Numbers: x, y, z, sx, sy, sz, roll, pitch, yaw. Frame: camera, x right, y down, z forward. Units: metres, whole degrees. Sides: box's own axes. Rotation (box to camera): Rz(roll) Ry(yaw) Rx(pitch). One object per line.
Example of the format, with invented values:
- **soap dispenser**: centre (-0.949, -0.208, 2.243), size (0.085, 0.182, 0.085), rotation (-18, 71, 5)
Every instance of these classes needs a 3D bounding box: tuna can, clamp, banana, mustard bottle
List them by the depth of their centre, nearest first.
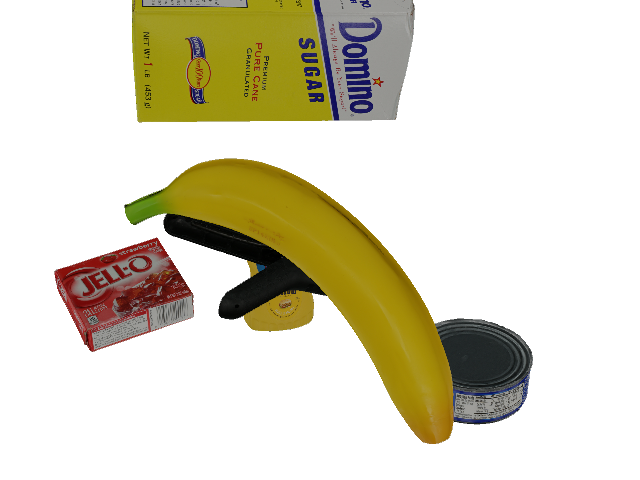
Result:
- **banana**: centre (0.001, 0.018, 0.528), size (0.198, 0.070, 0.037), rotation (37, 22, 2)
- **tuna can**: centre (0.109, 0.095, 0.776), size (0.086, 0.034, 0.086), rotation (0, 31, 0)
- **clamp**: centre (-0.029, 0.025, 0.986), size (0.209, 0.036, 0.165), rotation (4, 29, -23)
- **mustard bottle**: centre (-0.054, 0.027, 1.450), size (0.096, 0.192, 0.058), rotation (-5, 25, -18)

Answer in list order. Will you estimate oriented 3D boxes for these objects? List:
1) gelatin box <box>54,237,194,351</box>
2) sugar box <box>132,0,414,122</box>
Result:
- **gelatin box**: centre (-0.153, 0.041, 0.835), size (0.089, 0.030, 0.073), rotation (-18, 46, -22)
- **sugar box**: centre (-0.032, -0.122, 0.692), size (0.176, 0.048, 0.093), rotation (0, -41, -6)
